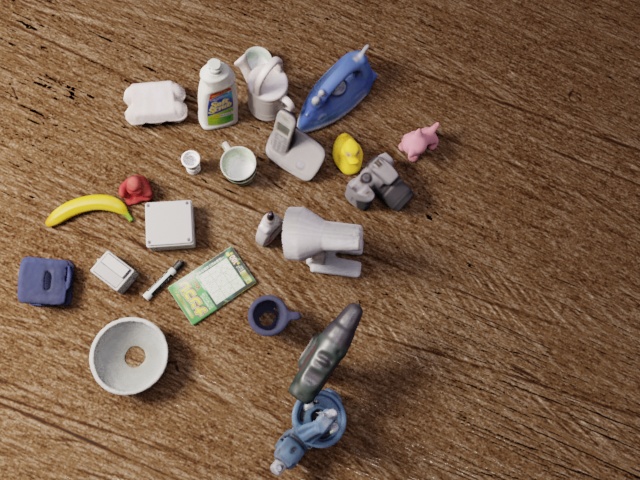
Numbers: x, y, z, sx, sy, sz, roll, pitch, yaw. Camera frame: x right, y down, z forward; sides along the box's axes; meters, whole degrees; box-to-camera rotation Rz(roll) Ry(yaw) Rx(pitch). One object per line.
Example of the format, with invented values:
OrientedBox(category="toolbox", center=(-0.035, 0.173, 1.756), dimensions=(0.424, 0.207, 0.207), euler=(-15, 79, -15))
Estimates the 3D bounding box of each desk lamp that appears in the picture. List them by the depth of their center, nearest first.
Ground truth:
OrientedBox(category="desk lamp", center=(0.012, 0.005, 1.300), dimensions=(0.203, 0.213, 0.118), euler=(7, 76, -4))

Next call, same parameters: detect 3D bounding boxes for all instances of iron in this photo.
OrientedBox(category="iron", center=(0.035, -0.379, 1.433), dimensions=(0.118, 0.141, 0.258), euler=(41, 76, 5))

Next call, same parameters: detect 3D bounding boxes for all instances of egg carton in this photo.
OrientedBox(category="egg carton", center=(-0.404, -0.335, 1.412), dimensions=(0.150, 0.069, 0.107), euler=(-8, 77, -8))

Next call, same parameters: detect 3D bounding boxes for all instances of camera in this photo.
OrientedBox(category="camera", center=(0.155, -0.127, 1.406), dimensions=(0.137, 0.100, 0.143), euler=(44, 76, 5))

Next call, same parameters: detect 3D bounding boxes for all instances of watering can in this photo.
OrientedBox(category="watering can", center=(-0.134, -0.378, 1.387), dimensions=(0.173, 0.194, 0.101), euler=(19, 75, -1))

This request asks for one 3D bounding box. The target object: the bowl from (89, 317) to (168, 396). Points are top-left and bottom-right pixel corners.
OrientedBox(category="bowl", center=(-0.414, 0.256, 1.265), dimensions=(0.167, 0.074, 0.167), euler=(1, 76, -6))

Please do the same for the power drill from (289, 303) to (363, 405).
OrientedBox(category="power drill", center=(0.010, 0.245, 1.245), dimensions=(0.075, 0.208, 0.230), euler=(32, 75, 2))

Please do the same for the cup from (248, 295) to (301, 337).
OrientedBox(category="cup", center=(-0.104, 0.177, 1.308), dimensions=(0.118, 0.095, 0.092), euler=(0, 76, -6))

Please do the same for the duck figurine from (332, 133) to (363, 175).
OrientedBox(category="duck figurine", center=(0.073, -0.224, 1.428), dimensions=(0.077, 0.086, 0.104), euler=(-13, 78, -9))

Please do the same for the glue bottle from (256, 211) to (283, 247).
OrientedBox(category="glue bottle", center=(-0.116, -0.036, 1.317), dimensions=(0.037, 0.173, 0.078), euler=(36, 76, 4))

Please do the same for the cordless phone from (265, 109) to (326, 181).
OrientedBox(category="cordless phone", center=(-0.054, -0.231, 1.365), dimensions=(0.147, 0.185, 0.094), euler=(31, 75, 2))

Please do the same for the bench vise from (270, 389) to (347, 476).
OrientedBox(category="bench vise", center=(-0.014, 0.410, 1.197), dimensions=(0.121, 0.219, 0.207), euler=(24, 75, 0))

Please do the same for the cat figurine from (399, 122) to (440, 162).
OrientedBox(category="cat figurine", center=(0.250, -0.251, 1.437), dimensions=(0.128, 0.117, 0.067), euler=(-37, 83, -13))

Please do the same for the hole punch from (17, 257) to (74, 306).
OrientedBox(category="hole punch", center=(-0.608, 0.092, 1.275), dimensions=(0.101, 0.091, 0.109), euler=(0, 76, -6))

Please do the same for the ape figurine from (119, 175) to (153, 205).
OrientedBox(category="ape figurine", center=(-0.433, -0.123, 1.346), dimensions=(0.078, 0.092, 0.076), euler=(23, 75, 0))
